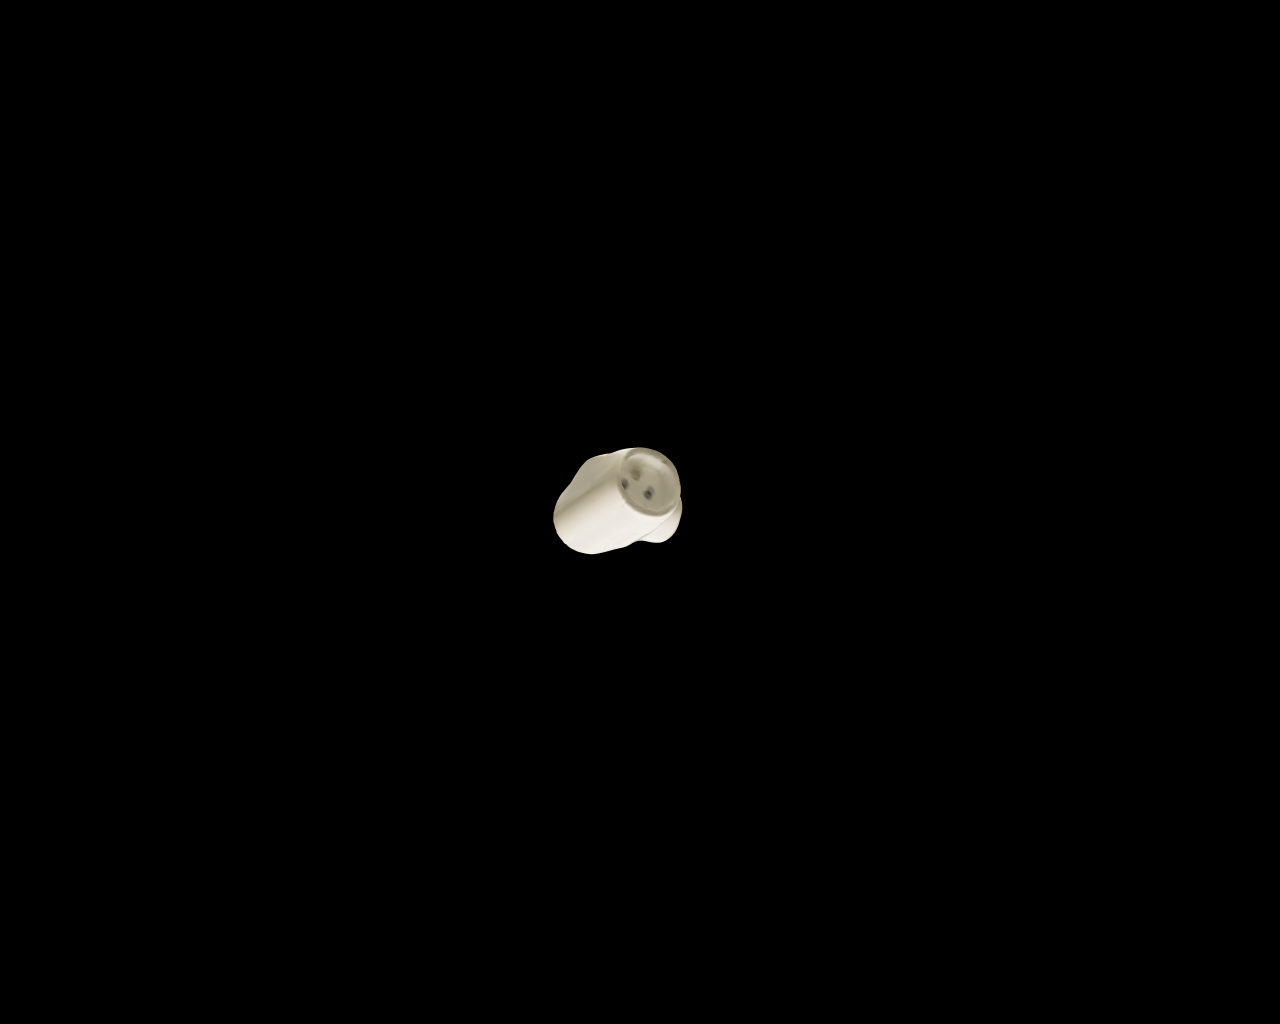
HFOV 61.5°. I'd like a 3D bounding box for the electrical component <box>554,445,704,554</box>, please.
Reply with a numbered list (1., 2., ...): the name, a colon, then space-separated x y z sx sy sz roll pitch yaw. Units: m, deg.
1. electrical component: 0.001 -0.003 0.650 0.079 0.043 0.077 13 -26 -29
